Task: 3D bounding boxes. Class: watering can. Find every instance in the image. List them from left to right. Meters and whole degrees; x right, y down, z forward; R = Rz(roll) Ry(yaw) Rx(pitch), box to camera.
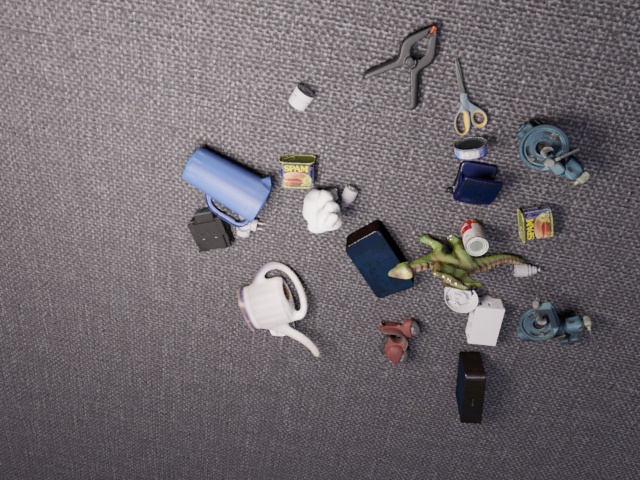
[{"bbox_3d":[-0.139,0.243,1.679,0.223,0.105,0.346,-16,97,14],"label":"watering can"}]

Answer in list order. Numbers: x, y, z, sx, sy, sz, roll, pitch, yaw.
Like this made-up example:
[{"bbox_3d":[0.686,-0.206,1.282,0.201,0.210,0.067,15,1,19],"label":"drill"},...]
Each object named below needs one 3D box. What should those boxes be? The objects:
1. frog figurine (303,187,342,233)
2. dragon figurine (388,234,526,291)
[{"bbox_3d":[0.004,-0.074,1.471,0.122,0.163,0.135,24,120,-6],"label":"frog figurine"},{"bbox_3d":[0.403,0.087,1.475,0.410,0.247,0.120,3,116,7],"label":"dragon figurine"}]
